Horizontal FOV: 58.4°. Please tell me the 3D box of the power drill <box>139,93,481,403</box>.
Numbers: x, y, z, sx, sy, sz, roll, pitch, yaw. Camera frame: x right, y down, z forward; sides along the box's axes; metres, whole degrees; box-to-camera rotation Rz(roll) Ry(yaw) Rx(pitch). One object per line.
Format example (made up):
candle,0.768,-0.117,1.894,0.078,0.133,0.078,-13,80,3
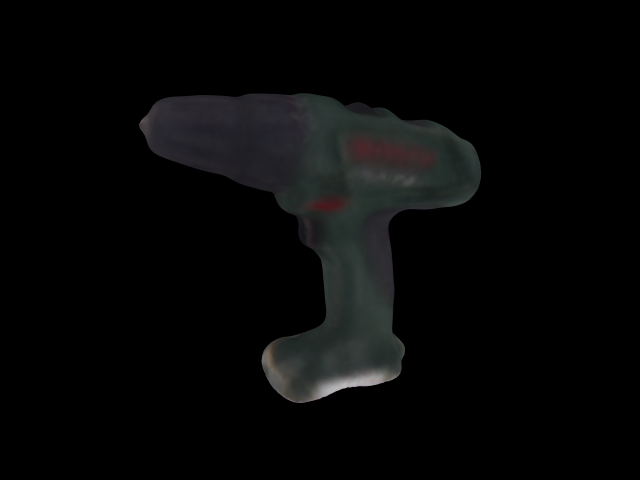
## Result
power drill,0.004,0.001,0.400,0.230,0.208,0.075,-9,24,-22
